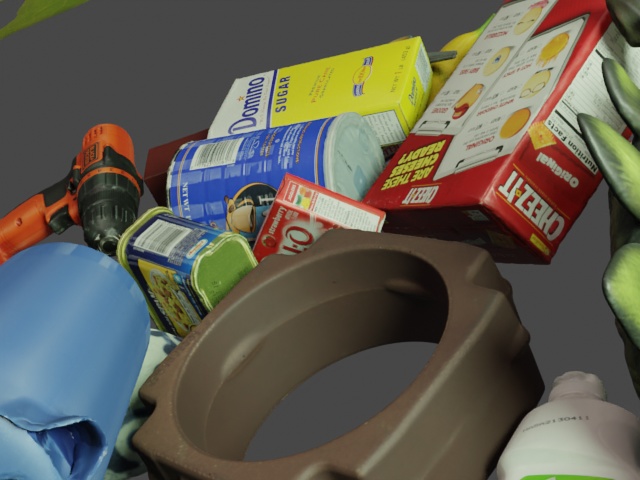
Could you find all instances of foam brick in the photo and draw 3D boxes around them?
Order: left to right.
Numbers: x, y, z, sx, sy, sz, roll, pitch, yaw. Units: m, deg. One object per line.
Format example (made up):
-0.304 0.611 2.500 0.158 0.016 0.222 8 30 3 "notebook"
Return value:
-0.109 -0.059 0.942 0.078 0.051 0.053 -17 35 13 "foam brick"

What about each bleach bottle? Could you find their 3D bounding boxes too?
0.128 0.155 0.483 0.103 0.068 0.250 -11 34 20 "bleach bottle"

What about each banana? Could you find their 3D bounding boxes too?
0.106 -0.120 0.879 0.070 0.037 0.197 -47 17 43 "banana"

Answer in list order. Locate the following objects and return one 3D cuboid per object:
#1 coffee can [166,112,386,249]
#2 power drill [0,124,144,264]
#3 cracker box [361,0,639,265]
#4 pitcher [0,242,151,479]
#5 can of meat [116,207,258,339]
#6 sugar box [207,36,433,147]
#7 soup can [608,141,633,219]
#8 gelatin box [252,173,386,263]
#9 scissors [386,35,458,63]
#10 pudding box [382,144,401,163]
-0.031 -0.036 0.811 0.140 0.102 0.102 -7 38 26 "coffee can"
-0.233 -0.006 0.915 0.188 0.057 0.184 -33 31 10 "power drill"
0.140 -0.086 0.713 0.213 0.072 0.164 -55 19 -14 "cracker box"
-0.174 0.091 0.568 0.149 0.145 0.242 17 18 -3 "pitcher"
-0.084 0.032 0.756 0.084 0.102 0.057 16 51 42 "can of meat"
-0.001 -0.109 0.872 0.176 0.048 0.093 -7 40 24 "sugar box"
0.238 -0.030 0.658 0.102 0.068 0.068 -1 41 33 "soup can"
-0.005 0.001 0.733 0.073 0.089 0.030 22 54 -5 "gelatin box"
0.082 -0.167 0.953 0.096 0.016 0.202 -37 19 -30 "scissors"
0.012 -0.089 0.916 0.090 0.039 0.114 -29 35 -5 "pudding box"
